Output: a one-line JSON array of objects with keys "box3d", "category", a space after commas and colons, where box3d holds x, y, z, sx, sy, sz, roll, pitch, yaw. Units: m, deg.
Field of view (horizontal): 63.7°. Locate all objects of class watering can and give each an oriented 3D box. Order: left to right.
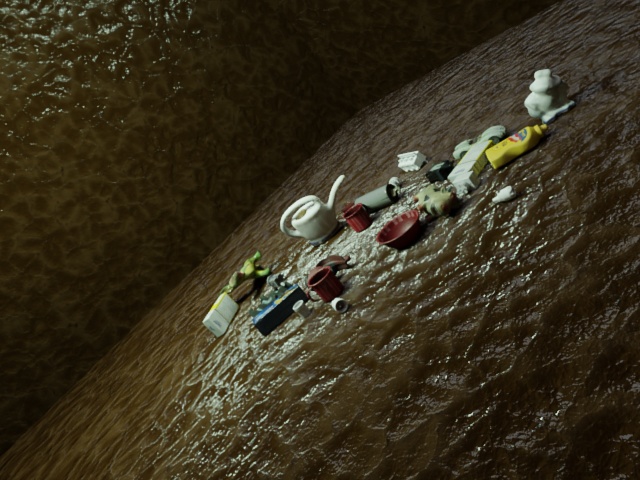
[{"box3d": [0.006, -0.106, 2.112, 0.345, 0.221, 0.106, -34, 35, 13], "category": "watering can"}]

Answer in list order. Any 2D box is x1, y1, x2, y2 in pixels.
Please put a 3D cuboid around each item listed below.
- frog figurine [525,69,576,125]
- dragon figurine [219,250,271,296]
[{"box3d": [0.717, -0.467, 1.643, 0.136, 0.158, 0.125, -29, 17, 31], "category": "frog figurine"}, {"box3d": [-0.343, 0.163, 2.260, 0.244, 0.122, 0.406, -33, -3, -14], "category": "dragon figurine"}]
